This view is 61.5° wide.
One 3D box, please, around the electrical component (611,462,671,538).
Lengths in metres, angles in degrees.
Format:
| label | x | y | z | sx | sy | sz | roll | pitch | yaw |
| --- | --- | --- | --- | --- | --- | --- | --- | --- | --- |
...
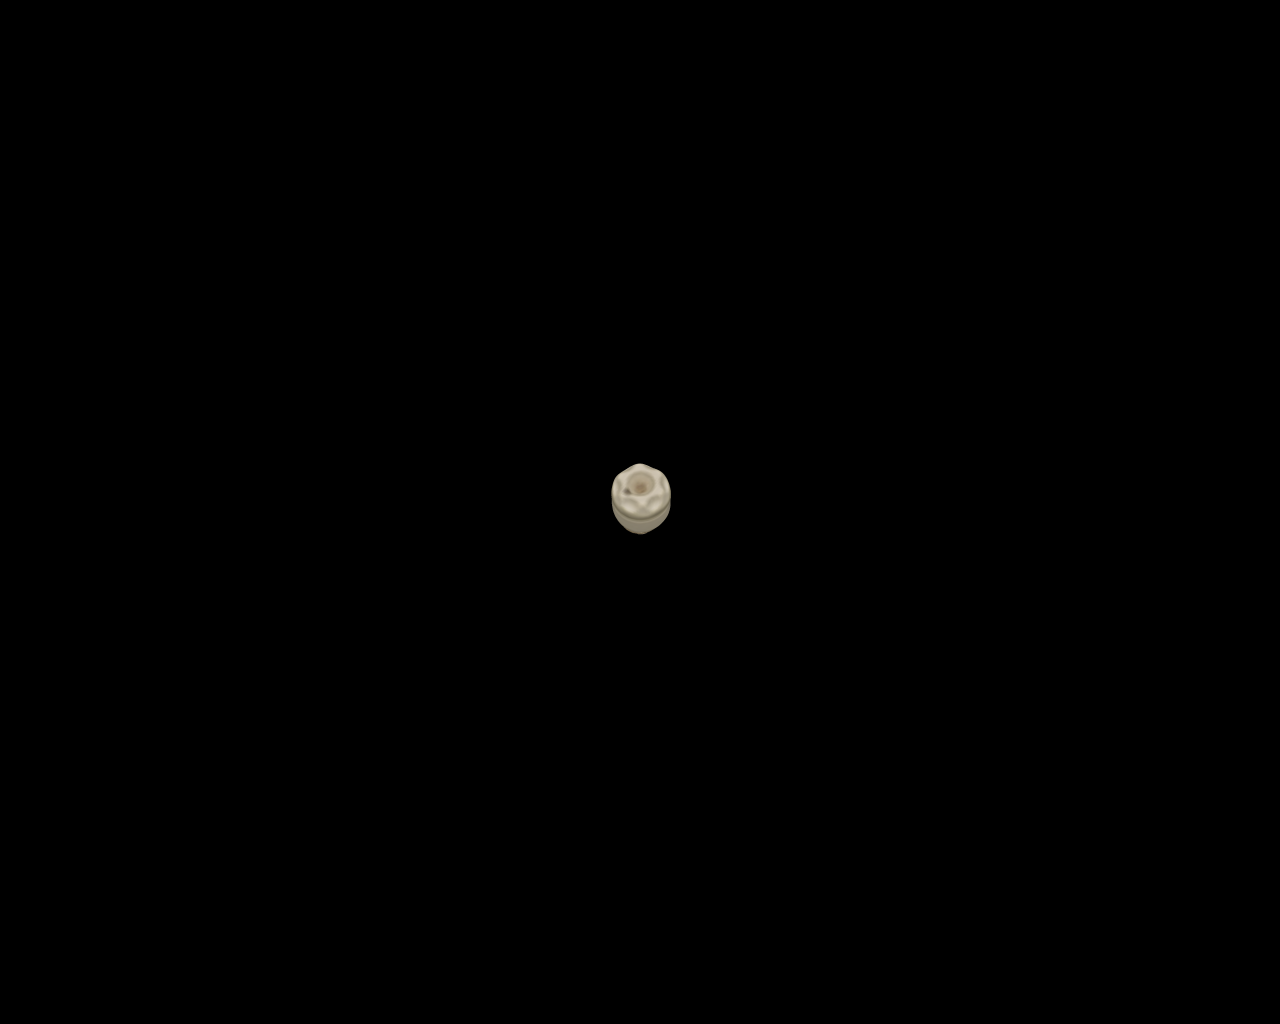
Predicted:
| label | x | y | z | sx | sy | sz | roll | pitch | yaw |
| --- | --- | --- | --- | --- | --- | --- | --- | --- | --- |
| electrical component | 0.001 | -0.003 | 0.650 | 0.035 | 0.035 | 0.061 | 0 | -28 | 0 |
